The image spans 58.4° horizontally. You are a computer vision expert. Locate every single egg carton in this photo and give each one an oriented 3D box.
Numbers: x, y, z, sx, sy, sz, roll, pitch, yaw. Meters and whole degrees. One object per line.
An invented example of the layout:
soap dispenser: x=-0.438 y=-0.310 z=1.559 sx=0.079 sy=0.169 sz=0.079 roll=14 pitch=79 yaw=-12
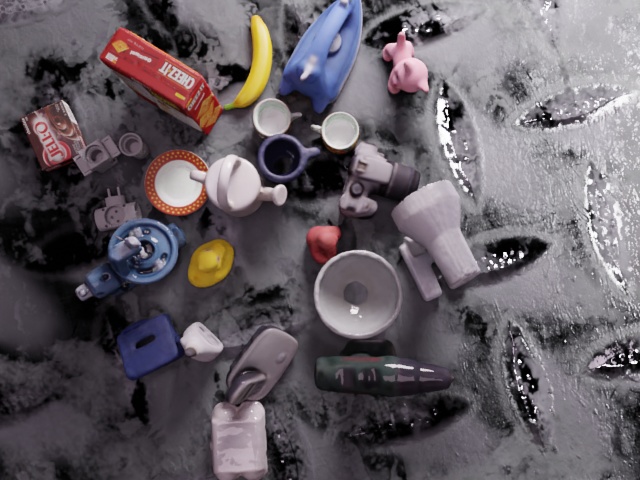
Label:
egg carton: x=-0.154 y=0.381 z=1.086 sx=0.107 sy=0.069 sz=0.150 roll=-4 pitch=88 yaw=-1

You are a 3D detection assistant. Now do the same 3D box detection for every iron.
iron: x=0.018 y=-0.381 z=1.079 sx=0.118 sy=0.141 sz=0.258 roll=26 pitch=88 yaw=0

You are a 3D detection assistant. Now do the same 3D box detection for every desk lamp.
desk lamp: x=0.213 y=0.006 z=1.035 sx=0.118 sy=0.213 sz=0.203 roll=-26 pitch=89 yaw=-2

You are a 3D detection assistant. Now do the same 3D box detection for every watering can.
watering can: x=-0.149 y=-0.101 z=1.039 sx=0.173 sy=0.194 sz=0.101 roll=-8 pitch=88 yaw=-1

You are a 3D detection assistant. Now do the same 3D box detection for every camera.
camera: x=0.116 y=-0.104 z=1.093 sx=0.137 sy=0.100 sz=0.143 roll=16 pitch=88 yaw=-1

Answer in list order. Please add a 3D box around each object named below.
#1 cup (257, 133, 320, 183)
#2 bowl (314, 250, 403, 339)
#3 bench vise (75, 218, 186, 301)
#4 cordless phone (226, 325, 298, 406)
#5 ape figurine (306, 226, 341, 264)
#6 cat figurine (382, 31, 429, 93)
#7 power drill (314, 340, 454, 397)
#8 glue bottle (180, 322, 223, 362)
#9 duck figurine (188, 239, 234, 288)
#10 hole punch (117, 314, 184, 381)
cup: x=-0.058 y=-0.152 z=1.093 sx=0.118 sy=0.095 sz=0.092 roll=-13 pitch=88 yaw=-2
bowl: x=0.070 y=0.103 z=1.098 sx=0.167 sy=0.074 sz=0.167 roll=0 pitch=88 yaw=-1
bench vise: x=-0.341 y=0.048 z=1.017 sx=0.121 sy=0.219 sz=0.207 roll=37 pitch=88 yaw=0
cordless phone: x=-0.109 y=0.231 z=1.034 sx=0.094 sy=0.185 sz=0.148 roll=33 pitch=88 yaw=0
ape figurine: x=0.010 y=0.004 z=1.091 sx=0.078 sy=0.092 sz=0.076 roll=-44 pitch=89 yaw=-2
cat figurine: x=0.166 y=-0.332 z=1.093 sx=0.067 sy=0.117 sz=0.128 roll=-12 pitch=88 yaw=-1
power drill: x=0.104 y=0.230 z=1.028 sx=0.229 sy=0.208 sz=0.076 roll=-1 pitch=88 yaw=-1
glue bottle: x=-0.222 y=0.192 z=1.039 sx=0.037 sy=0.173 sz=0.078 roll=-44 pitch=89 yaw=-2
duck figurine: x=-0.212 y=0.044 z=1.087 sx=0.077 sy=0.086 sz=0.104 roll=40 pitch=88 yaw=0
hole punch: x=-0.323 y=0.199 z=1.077 sx=0.108 sy=0.091 sz=0.101 roll=-27 pitch=89 yaw=-2
